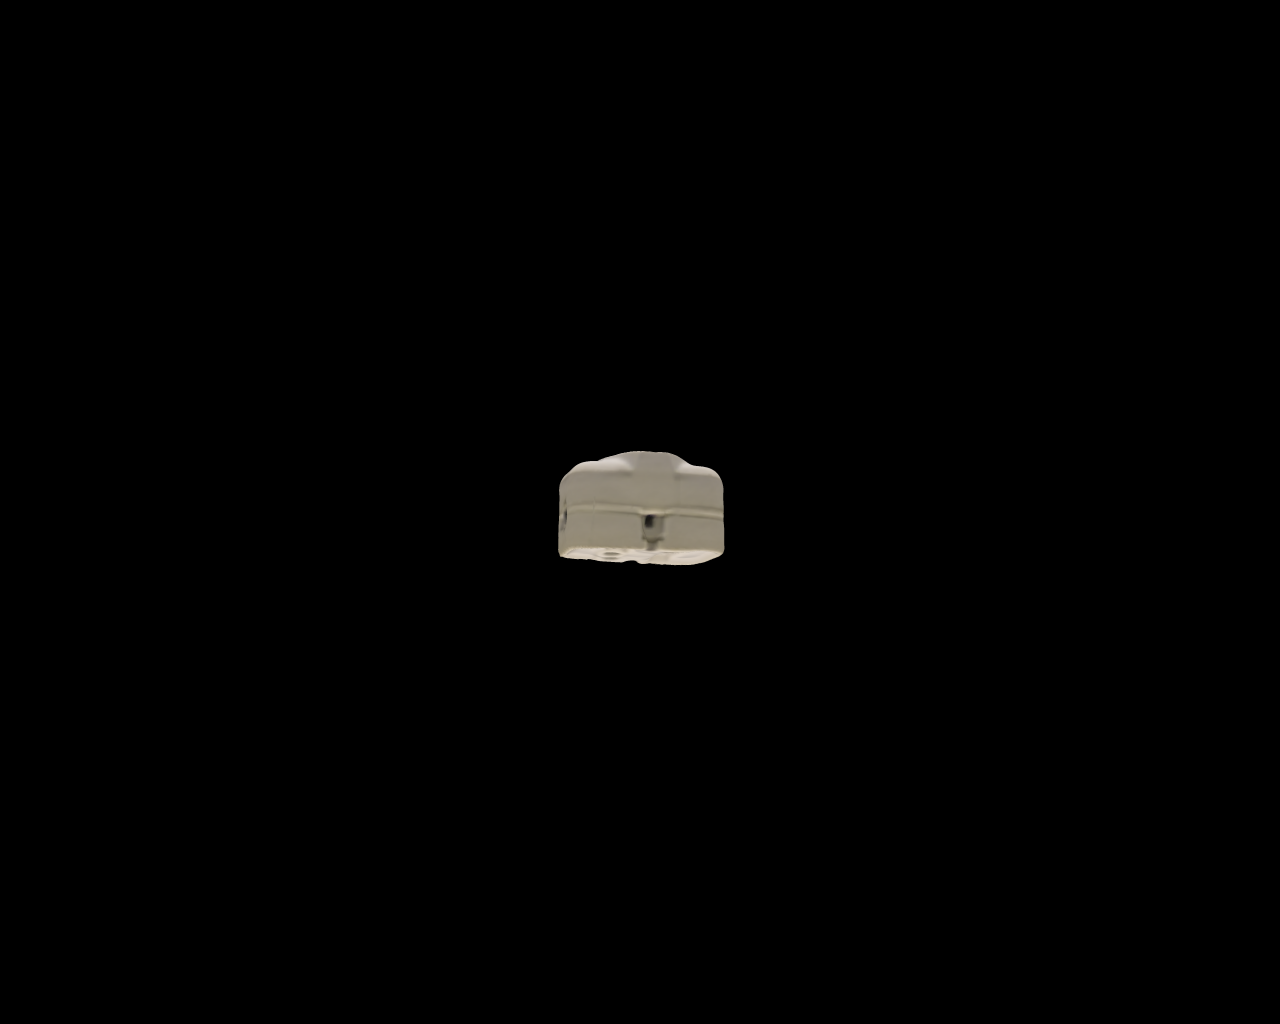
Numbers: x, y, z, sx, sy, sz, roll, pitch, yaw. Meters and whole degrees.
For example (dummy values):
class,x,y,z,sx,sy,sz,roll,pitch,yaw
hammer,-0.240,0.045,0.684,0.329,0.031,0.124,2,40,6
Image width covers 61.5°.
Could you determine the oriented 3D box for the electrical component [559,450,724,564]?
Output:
class,x,y,z,sx,sy,sz,roll,pitch,yaw
electrical component,0.001,-0.003,0.650,0.095,0.059,0.053,3,-11,-16
